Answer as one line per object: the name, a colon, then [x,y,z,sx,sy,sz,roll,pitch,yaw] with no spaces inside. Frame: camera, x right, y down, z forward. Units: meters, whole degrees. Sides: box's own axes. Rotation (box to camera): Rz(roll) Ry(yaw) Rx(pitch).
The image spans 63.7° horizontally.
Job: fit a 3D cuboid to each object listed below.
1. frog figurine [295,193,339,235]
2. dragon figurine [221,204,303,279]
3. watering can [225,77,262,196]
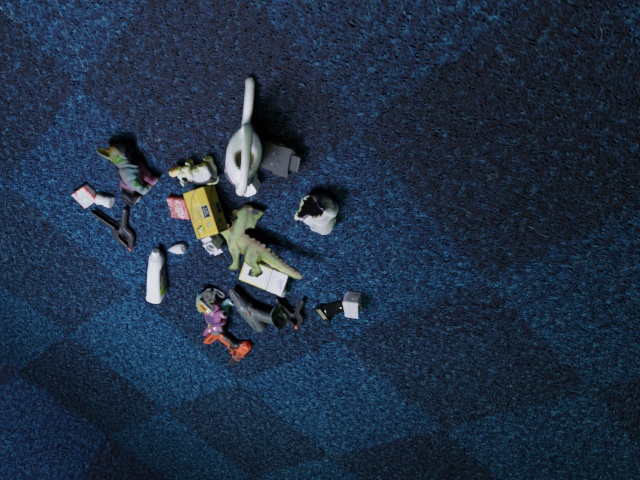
frog figurine: [0.005,-0.086,1.707,0.136,0.125,0.158,-27,151,24]
dragon figurine: [-0.244,-0.007,1.826,0.411,0.124,0.238,12,120,17]
watering can: [-0.228,-0.297,1.564,0.104,0.351,0.222,6,169,-14]
